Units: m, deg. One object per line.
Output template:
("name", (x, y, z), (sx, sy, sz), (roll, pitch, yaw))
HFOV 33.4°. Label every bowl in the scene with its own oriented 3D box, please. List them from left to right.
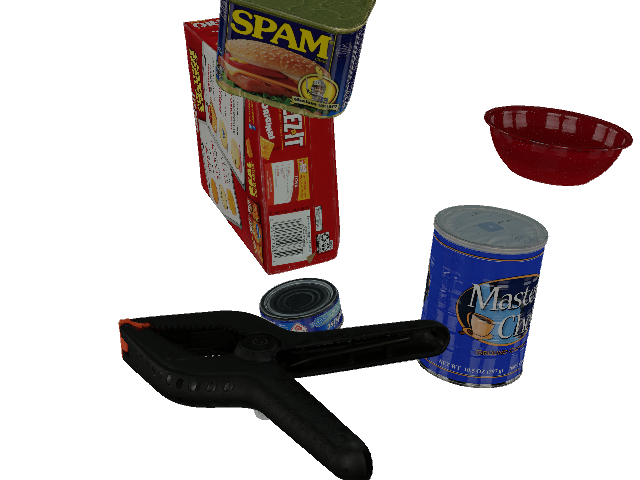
("bowl", (0.255, -0.101, 1.172), (0.162, 0.055, 0.162), (6, 22, -3))

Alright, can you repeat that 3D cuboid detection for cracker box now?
("cracker box", (-0.053, -0.091, 0.918), (0.072, 0.164, 0.214), (-11, 27, -17))

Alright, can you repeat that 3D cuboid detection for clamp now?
("clamp", (-0.028, 0.076, 0.674), (0.210, 0.036, 0.164), (12, 26, 27))

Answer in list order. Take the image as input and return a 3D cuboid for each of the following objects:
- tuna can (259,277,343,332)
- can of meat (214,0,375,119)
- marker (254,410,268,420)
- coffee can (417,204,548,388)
("tuna can", (-0.020, 0.073, 1.116), (0.086, 0.034, 0.086), (-9, 26, 4))
("can of meat", (-0.021, -0.136, 0.723), (0.102, 0.057, 0.084), (18, -41, 6))
("marker", (-0.052, 0.109, 0.915), (0.020, 0.020, 0.121), (0, 29, -8))
("coffee can", (0.147, 0.050, 0.987), (0.103, 0.140, 0.103), (5, 22, -2))
